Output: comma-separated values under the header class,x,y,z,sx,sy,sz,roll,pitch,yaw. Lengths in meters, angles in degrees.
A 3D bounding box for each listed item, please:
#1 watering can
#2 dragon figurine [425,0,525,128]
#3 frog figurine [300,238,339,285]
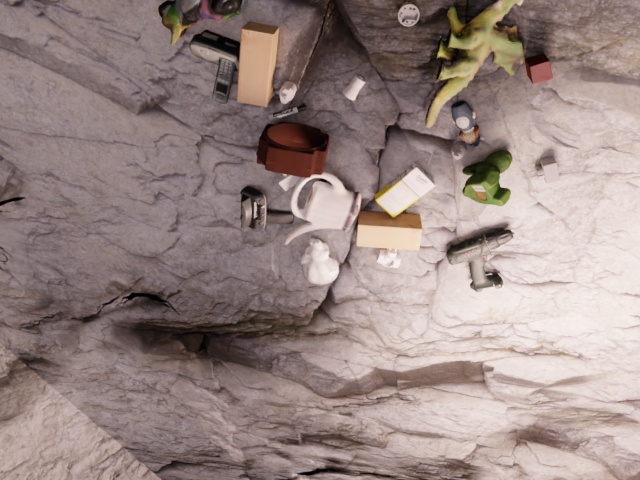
class,x,y,z,sx,sy,sz,roll,pitch,yaw
watering can,0.005,-0.086,1.699,0.224,0.106,0.339,17,133,-5
dragon figurine,0.431,-0.485,1.375,0.243,0.125,0.401,4,125,-5
frog figurine,-0.001,0.077,1.798,0.138,0.125,0.155,18,139,18
